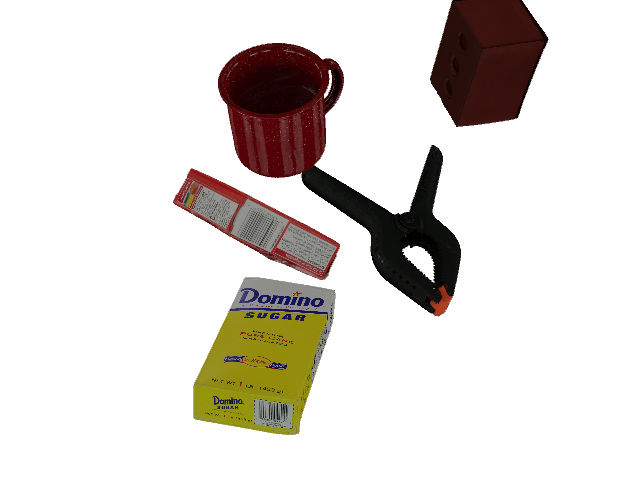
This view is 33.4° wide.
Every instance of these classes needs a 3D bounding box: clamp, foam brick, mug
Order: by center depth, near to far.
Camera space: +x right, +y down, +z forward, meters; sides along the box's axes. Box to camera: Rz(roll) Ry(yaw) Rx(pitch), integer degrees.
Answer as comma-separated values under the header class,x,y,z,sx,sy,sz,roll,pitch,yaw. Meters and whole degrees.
class,x,y,z,sx,sy,sz,roll,pitch,yaw
foam brick,0.116,-0.126,0.749,0.051,0.053,0.078,-12,-36,-18
mug,-0.028,-0.115,0.921,0.117,0.081,0.093,-35,57,-23
clamp,0.077,-0.014,1.108,0.164,0.210,0.036,-5,-36,-15

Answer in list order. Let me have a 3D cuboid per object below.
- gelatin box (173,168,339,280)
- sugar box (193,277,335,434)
class,x,y,z,sx,sy,sz,roll,pitch,yaw
gelatin box,-0.041,-0.010,0.701,0.089,0.030,0.073,27,0,-40
sugar box,-0.047,0.099,0.966,0.093,0.048,0.176,8,33,7
